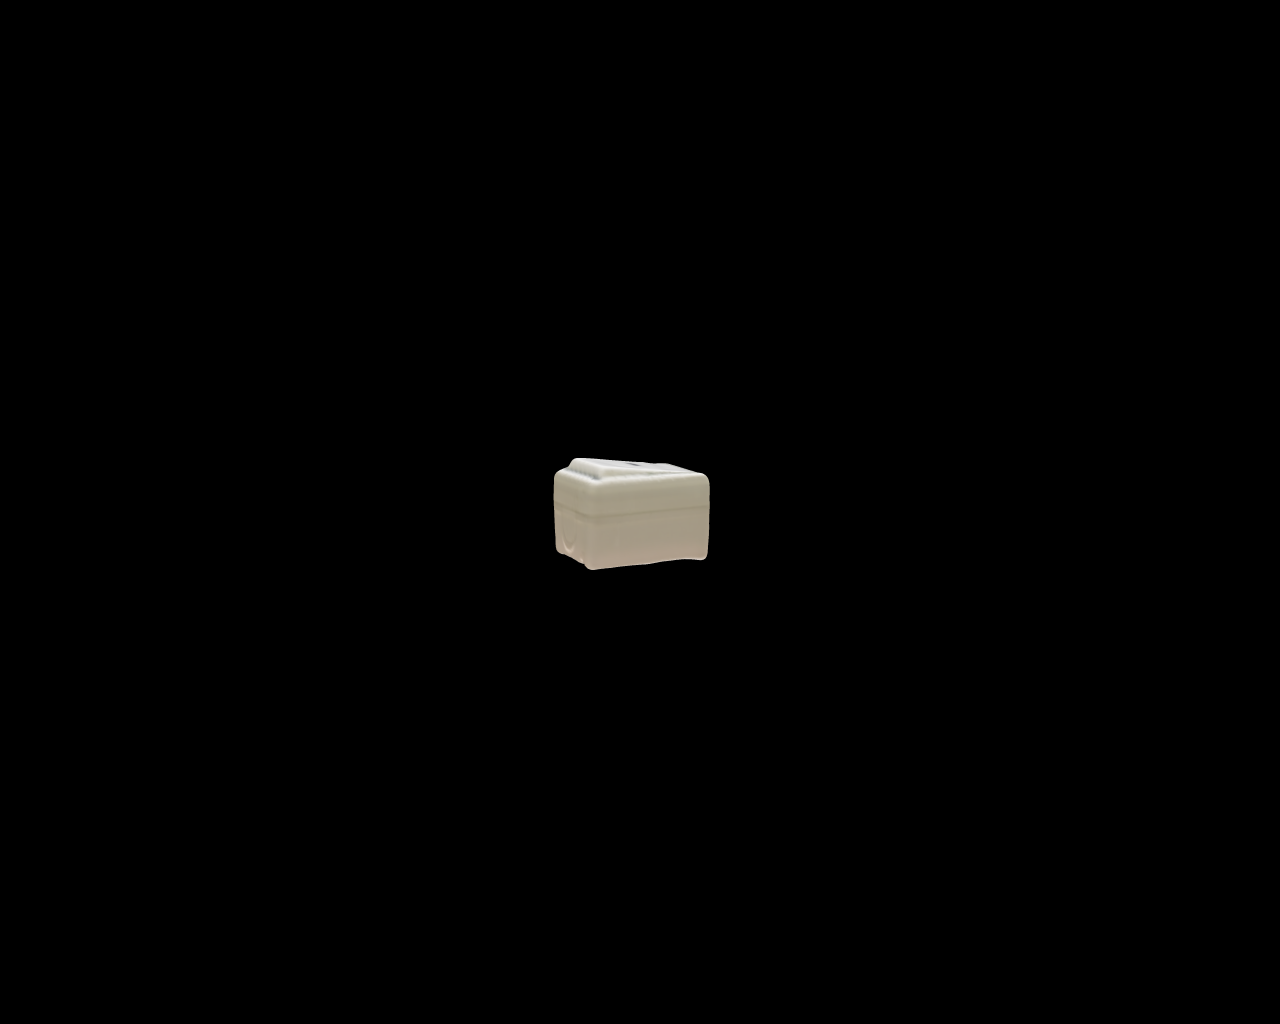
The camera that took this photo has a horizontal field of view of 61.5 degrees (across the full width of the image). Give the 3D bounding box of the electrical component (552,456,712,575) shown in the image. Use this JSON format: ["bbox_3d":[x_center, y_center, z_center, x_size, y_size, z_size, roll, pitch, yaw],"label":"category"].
[{"bbox_3d":[0.001,-0.003,0.650,0.096,0.061,0.062,-5,12,-24],"label":"electrical component"}]
